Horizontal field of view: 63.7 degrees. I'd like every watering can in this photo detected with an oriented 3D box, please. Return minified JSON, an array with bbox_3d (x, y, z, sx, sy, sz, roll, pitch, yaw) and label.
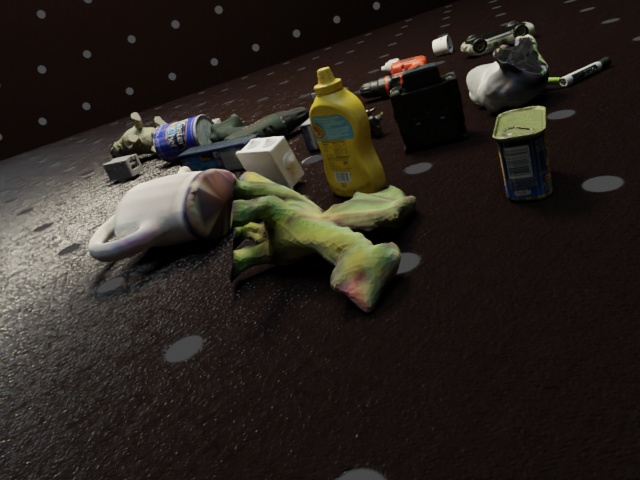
[{"bbox_3d":[-0.233,-0.069,0.865,0.223,0.102,0.355,-8,27,20],"label":"watering can"}]

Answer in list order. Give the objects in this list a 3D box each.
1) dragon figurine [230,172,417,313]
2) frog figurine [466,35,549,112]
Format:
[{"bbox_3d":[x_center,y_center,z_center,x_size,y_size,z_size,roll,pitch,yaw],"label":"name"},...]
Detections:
[{"bbox_3d":[0.002,-0.034,0.673,0.243,0.120,0.418,-2,26,-5],"label":"dragon figurine"},{"bbox_3d":[0.336,-0.286,0.953,0.140,0.123,0.156,-54,-1,-27],"label":"frog figurine"}]
